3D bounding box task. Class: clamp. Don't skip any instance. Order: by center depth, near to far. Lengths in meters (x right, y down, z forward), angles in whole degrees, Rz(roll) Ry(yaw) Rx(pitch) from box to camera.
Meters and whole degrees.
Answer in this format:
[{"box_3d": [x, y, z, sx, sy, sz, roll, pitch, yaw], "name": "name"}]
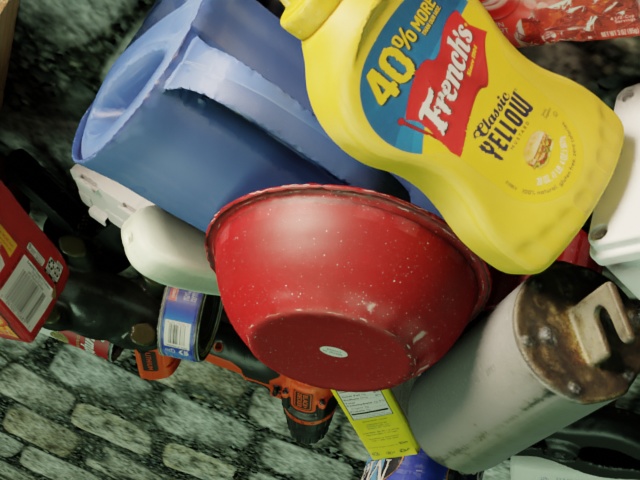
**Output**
[{"box_3d": [0.177, 0.139, 0.794, 0.210, 0.036, 0.164, 9, 151, 16], "name": "clamp"}, {"box_3d": [-0.196, -0.016, 0.861, 0.120, 0.039, 0.172, 22, 147, -6], "name": "clamp"}]

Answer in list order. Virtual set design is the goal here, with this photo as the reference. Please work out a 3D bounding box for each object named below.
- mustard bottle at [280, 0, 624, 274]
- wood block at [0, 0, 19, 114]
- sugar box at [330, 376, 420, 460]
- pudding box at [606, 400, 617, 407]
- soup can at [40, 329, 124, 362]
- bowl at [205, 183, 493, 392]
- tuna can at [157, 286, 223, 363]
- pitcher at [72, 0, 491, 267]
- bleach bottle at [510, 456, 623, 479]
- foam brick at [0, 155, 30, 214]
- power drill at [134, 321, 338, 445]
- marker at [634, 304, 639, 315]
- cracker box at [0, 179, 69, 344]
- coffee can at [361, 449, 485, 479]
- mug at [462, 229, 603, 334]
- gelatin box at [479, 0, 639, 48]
[{"box_3d": [0.052, -0.072, 0.508, 0.191, 0.096, 0.058, 36, 169, -16], "name": "mustard bottle"}, {"box_3d": [-0.269, -0.108, 0.719, 0.090, 0.090, 0.206, 27, 149, -8], "name": "wood block"}, {"box_3d": [0.030, 0.078, 0.777, 0.048, 0.093, 0.176, -14, 137, 16], "name": "sugar box"}, {"box_3d": [0.160, 0.092, 0.808, 0.114, 0.039, 0.090, 0, 144, 35], "name": "pudding box"}, {"box_3d": [-0.222, 0.061, 0.971, 0.102, 0.068, 0.068, 21, 149, 3], "name": "soup can"}, {"box_3d": [0.010, 0.038, 0.579, 0.162, 0.055, 0.162, 9, 148, 5], "name": "bowl"}, {"box_3d": [-0.103, 0.056, 0.870, 0.034, 0.086, 0.086, 12, 148, 7], "name": "tuna can"}, {"box_3d": [-0.008, -0.040, 0.619, 0.242, 0.149, 0.145, 33, 127, -24], "name": "pitcher"}, {"box_3d": [0.286, 0.197, 0.868, 0.251, 0.068, 0.102, 6, 147, 20], "name": "bleach bottle"}, {"box_3d": [-0.276, -0.031, 0.879, 0.053, 0.051, 0.078, 19, 149, 2], "name": "foam brick"}, {"box_3d": [-0.072, 0.118, 0.977, 0.188, 0.057, 0.184, 15, 145, 7], "name": "power drill"}, {"box_3d": [0.239, 0.051, 0.713, 0.121, 0.020, 0.020, -5, 140, 37], "name": "marker"}, {"box_3d": [-0.300, -0.014, 0.728, 0.214, 0.072, 0.164, 6, 145, 28], "name": "cracker box"}, {"box_3d": [0.089, 0.206, 0.928, 0.103, 0.140, 0.103, 16, 149, 10], "name": "coffee can"}, {"box_3d": [0.148, 0.041, 0.693, 0.117, 0.081, 0.093, 18, 149, 7], "name": "mug"}, {"box_3d": [0.106, -0.128, 0.509, 0.089, 0.030, 0.073, 0, 143, 32], "name": "gelatin box"}]
